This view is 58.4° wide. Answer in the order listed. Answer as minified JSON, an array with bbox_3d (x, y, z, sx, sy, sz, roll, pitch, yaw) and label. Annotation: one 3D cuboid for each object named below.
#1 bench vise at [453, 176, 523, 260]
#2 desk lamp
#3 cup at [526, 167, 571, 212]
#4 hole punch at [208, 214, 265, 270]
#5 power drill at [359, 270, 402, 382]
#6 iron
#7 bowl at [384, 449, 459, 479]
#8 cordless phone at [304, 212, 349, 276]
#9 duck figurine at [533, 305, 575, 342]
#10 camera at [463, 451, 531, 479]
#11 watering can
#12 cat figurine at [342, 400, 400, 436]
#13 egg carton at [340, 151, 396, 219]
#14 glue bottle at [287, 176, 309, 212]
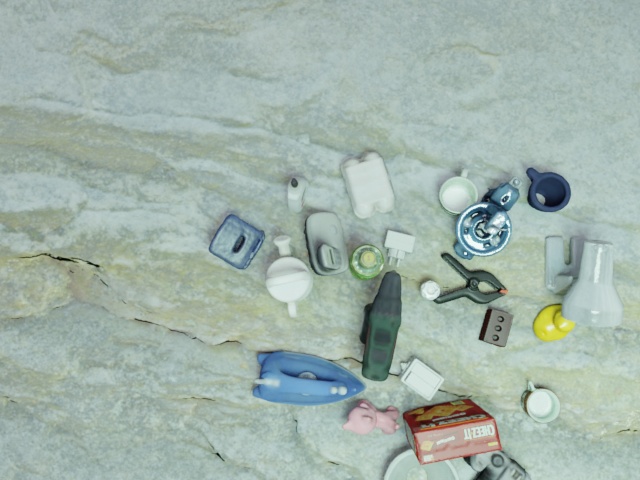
[{"bbox_3d":[0.372,-0.060,1.254,0.121,0.220,0.207,18,84,4],"label":"bench vise"},{"bbox_3d":[0.566,0.083,1.237,0.118,0.213,0.203,1,84,2],"label":"desk lamp"},{"bbox_3d":[0.506,-0.112,1.320,0.092,0.095,0.117,-40,84,-3],"label":"cup"},{"bbox_3d":[-0.189,0.005,1.324,0.101,0.091,0.109,30,85,5],"label":"hole punch"},{"bbox_3d":[0.131,0.183,1.238,0.075,0.208,0.230,9,84,3],"label":"power drill"},{"bbox_3d":[-0.022,0.316,1.260,0.258,0.141,0.119,6,84,2],"label":"iron"},{"bbox_3d":[0.221,0.537,1.264,0.167,0.075,0.167,0,84,1],"label":"bowl"},{"bbox_3d":[0.012,0.005,1.272,0.094,0.185,0.147,-15,83,0],"label":"cordless phone"},{"bbox_3d":[0.538,0.188,1.290,0.104,0.086,0.077,-33,84,-2],"label":"duck figurine"},{"bbox_3d":[0.370,0.524,1.249,0.143,0.101,0.137,40,86,5],"label":"camera"},{"bbox_3d":[-0.073,0.081,1.261,0.101,0.194,0.173,-31,84,-2],"label":"watering can"},{"bbox_3d":[0.114,0.398,1.260,0.127,0.118,0.067,11,84,3],"label":"cat figurine"},{"bbox_3d":[0.115,-0.129,1.343,0.107,0.069,0.150,-18,83,-1],"label":"egg carton"},{"bbox_3d":[-0.053,-0.113,1.293,0.037,0.173,0.078,13,84,3],"label":"glue bottle"}]
